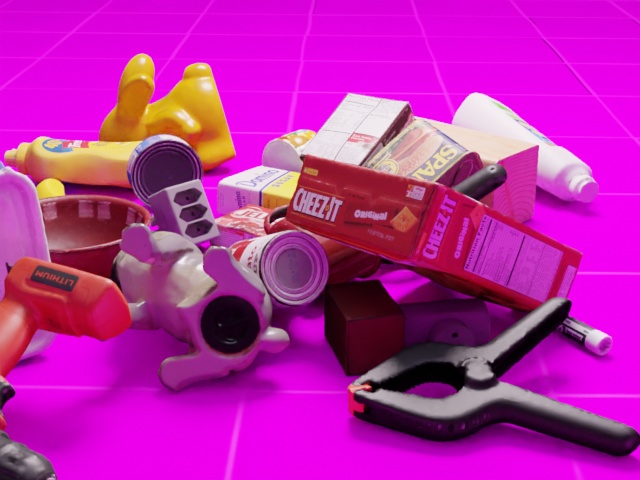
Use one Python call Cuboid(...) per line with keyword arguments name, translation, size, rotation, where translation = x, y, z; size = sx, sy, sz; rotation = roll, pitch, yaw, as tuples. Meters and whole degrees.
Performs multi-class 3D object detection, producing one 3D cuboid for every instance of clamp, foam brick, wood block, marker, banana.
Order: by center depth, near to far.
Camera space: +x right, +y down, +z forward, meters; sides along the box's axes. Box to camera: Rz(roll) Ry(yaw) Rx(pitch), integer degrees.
Cuboid(name="clamp", translation=(0.125, 0.105, 0.830), size=(0.210, 0.036, 0.164), rotation=(-2, 36, 0))
Cuboid(name="foam brick", translation=(0.037, 0.073, 0.913), size=(0.051, 0.053, 0.078), rotation=(-5, 23, -13))
Cuboid(name="marker", translation=(0.214, 0.072, 0.963), size=(0.020, 0.020, 0.121), rotation=(-12, 25, -28))
Cuboid(name="clamp", translation=(0.113, -0.010, 1.101), size=(0.171, 0.120, 0.039), rotation=(-21, 51, -6))
Cuboid(name="banana", translation=(-0.284, -0.033, 1.204), size=(0.069, 0.037, 0.198), rotation=(5, 15, -42))
Cuboid(name="wood block", translation=(0.141, -0.081, 1.251), size=(0.206, 0.091, 0.090), rotation=(19, 29, 39))

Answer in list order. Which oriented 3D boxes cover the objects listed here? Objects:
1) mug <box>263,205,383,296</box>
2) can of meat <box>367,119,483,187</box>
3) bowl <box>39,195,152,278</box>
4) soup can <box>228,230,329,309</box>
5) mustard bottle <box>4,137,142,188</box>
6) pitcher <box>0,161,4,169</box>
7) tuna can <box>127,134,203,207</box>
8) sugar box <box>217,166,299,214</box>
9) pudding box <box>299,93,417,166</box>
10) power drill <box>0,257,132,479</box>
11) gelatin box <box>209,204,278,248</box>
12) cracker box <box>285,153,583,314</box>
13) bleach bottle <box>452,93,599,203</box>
Cuboid(name="mug", translation=(-0.007, 0.001, 1.037), size=(0.081, 0.093, 0.117), rotation=(-25, 50, -38))
Cuboid(name="can of meat", translation=(0.110, -0.072, 1.148), size=(0.102, 0.057, 0.084), rotation=(-41, 52, -9))
Cuboid(name="bowl", translation=(-0.250, 0.005, 1.075), size=(0.162, 0.055, 0.162), rotation=(0, 22, 0))
Cuboid(name="soup can", translation=(-0.043, 0.029, 0.954), size=(0.068, 0.068, 0.102), rotation=(-11, 0, -26))
Cuboid(name="mustard bottle", translation=(-0.299, -0.097, 1.327), size=(0.192, 0.058, 0.096), rotation=(3, 16, 9))
Cuboid(name="pitcher", translation=(-0.464, -0.075, 1.202), size=(0.243, 0.149, 0.144), rotation=(24, 17, 39))
Cuboid(name="tuna can", translation=(-0.182, -0.080, 1.249), size=(0.086, 0.086, 0.034), rotation=(-7, 21, -18))
Cuboid(name="sugar box", translation=(-0.021, -0.044, 1.214), size=(0.176, 0.048, 0.093), rotation=(15, 23, 29))
Cuboid(name="pudding box", translation=(0.044, -0.115, 1.218), size=(0.090, 0.039, 0.113), rotation=(15, 55, 38))
Cuboid(name="power drill", translation=(-0.219, 0.099, 0.765), size=(0.185, 0.057, 0.187), rotation=(14, 46, 27))
Cuboid(name="gelatin box", translation=(-0.065, -0.009, 1.148), size=(0.089, 0.030, 0.073), rotation=(15, 26, 33))
Cuboid(name="cracker box", translation=(0.101, -0.001, 0.942), size=(0.213, 0.072, 0.164), rotation=(21, -2, -42))
Cuboid(name="bleach bottle", translation=(0.268, -0.106, 1.341), size=(0.102, 0.068, 0.251), rotation=(24, 13, -34))
